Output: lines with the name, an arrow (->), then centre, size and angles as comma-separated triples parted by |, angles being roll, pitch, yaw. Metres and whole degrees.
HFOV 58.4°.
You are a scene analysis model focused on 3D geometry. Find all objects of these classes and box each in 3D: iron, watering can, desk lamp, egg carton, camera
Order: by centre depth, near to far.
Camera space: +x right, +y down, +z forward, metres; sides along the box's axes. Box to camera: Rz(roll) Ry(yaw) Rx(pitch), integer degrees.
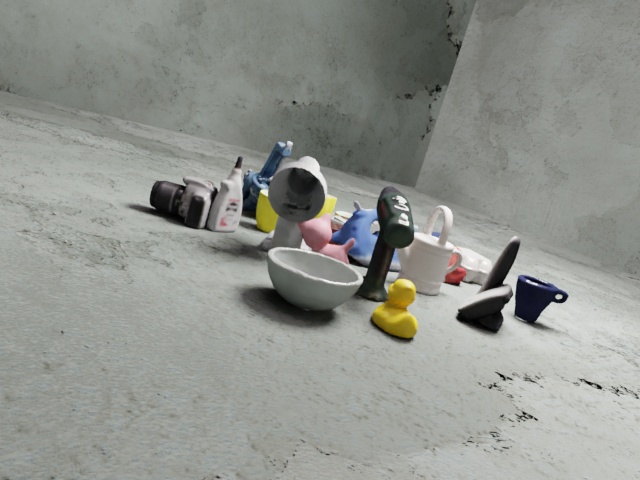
desk lamp -> -0.054, -0.072, 1.233 | 0.118, 0.213, 0.203 | 16, 12, -1
watering can -> 0.242, 0.016, 1.282 | 0.173, 0.194, 0.100 | 8, 15, -36
camera -> -0.301, -0.099, 1.288 | 0.137, 0.101, 0.143 | 16, 12, -2
iron -> 0.163, -0.007, 1.408 | 0.259, 0.141, 0.118 | 10, 13, -27
egg carton -> 0.398, 0.067, 1.567 | 0.107, 0.069, 0.150 | 11, 13, -27

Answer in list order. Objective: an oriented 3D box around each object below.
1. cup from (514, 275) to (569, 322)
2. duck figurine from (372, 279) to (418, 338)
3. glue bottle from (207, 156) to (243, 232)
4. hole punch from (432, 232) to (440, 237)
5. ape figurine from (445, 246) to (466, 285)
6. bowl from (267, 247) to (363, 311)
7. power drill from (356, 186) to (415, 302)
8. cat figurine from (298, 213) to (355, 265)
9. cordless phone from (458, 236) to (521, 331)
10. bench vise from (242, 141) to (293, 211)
cup -> 0.492, 0.141, 1.298 | 0.117, 0.095, 0.092 | 18, 12, 5
duck figurine -> 0.136, 0.111, 0.973 | 0.078, 0.086, 0.104 | 13, 12, -16
glue bottle -> -0.199, -0.103, 1.273 | 0.037, 0.173, 0.078 | 24, 14, 31
hole punch -> 0.287, 0.016, 1.591 | 0.101, 0.091, 0.108 | 14, 12, -10
ape figurine -> 0.333, 0.061, 1.450 | 0.076, 0.092, 0.077 | 10, 14, -30
bowl -> -0.016, 0.074, 0.960 | 0.167, 0.075, 0.167 | 16, 12, -3
power drill -> 0.126, 0.005, 1.139 | 0.076, 0.208, 0.229 | 15, 12, -7
cat figurine -> 0.011, 0.004, 1.206 | 0.127, 0.118, 0.067 | 18, 12, 8
cordless phone -> 0.357, 0.080, 1.172 | 0.094, 0.185, 0.148 | 20, 13, 17
bench vise -> -0.149, -0.173, 1.541 | 0.206, 0.220, 0.122 | 24, 14, 31
